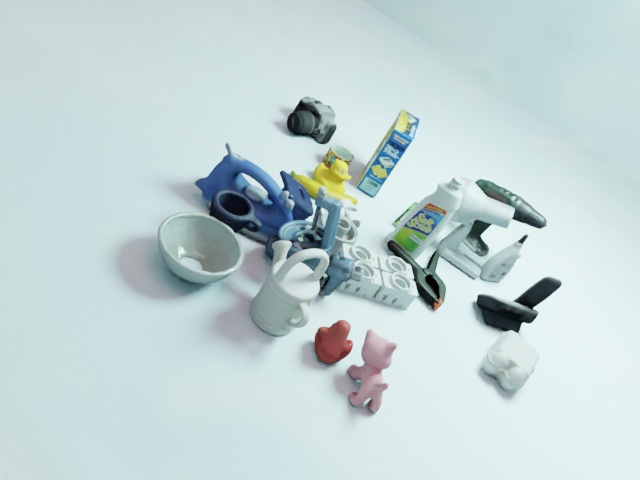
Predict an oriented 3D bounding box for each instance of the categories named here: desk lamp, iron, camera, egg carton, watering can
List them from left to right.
[{"bbox_3d":[-0.138,-0.096,1.263,0.258,0.141,0.119,35,36,3],"label":"iron"},{"bbox_3d":[-0.056,0.078,1.077,0.101,0.194,0.172,-19,60,-48],"label":"watering can"},{"bbox_3d":[-0.034,-0.364,1.689,0.137,0.100,0.143,-10,54,-44],"label":"camera"},{"bbox_3d":[0.409,-0.041,1.552,0.203,0.213,0.118,35,36,3],"label":"desk lamp"},{"bbox_3d":[0.444,0.279,1.328,0.107,0.069,0.151,42,37,12],"label":"egg carton"}]

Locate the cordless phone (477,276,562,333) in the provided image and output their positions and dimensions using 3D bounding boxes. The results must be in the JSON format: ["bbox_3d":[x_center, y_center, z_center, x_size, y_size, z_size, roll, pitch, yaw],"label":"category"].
[{"bbox_3d":[0.498,0.139,1.434,0.148,0.185,0.094,16,39,-21],"label":"cordless phone"}]

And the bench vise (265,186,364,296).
[{"bbox_3d":[0.012,-0.003,1.201,0.208,0.219,0.121,22,37,-14],"label":"bench vise"}]

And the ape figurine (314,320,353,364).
[{"bbox_3d":[0.031,0.189,1.101,0.077,0.092,0.076,38,36,8],"label":"ape figurine"}]

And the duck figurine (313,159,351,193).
[{"bbox_3d":[0.038,-0.179,1.541,0.104,0.086,0.078,41,36,11],"label":"duck figurine"}]

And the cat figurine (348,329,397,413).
[{"bbox_3d":[0.106,0.238,1.078,0.067,0.117,0.127,18,38,-19],"label":"cat figurine"}]

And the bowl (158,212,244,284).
[{"bbox_3d":[-0.236,0.027,1.101,0.168,0.074,0.167,21,37,-16],"label":"bowl"}]

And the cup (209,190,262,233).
[{"bbox_3d":[-0.184,-0.036,1.198,0.118,0.095,0.092,34,36,2],"label":"cup"}]

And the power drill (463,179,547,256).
[{"bbox_3d":[0.503,-0.056,1.645,0.229,0.208,0.076,46,38,18],"label":"power drill"}]

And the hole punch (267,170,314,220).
[{"bbox_3d":[-0.062,-0.103,1.372,0.101,0.091,0.108,9,42,-29],"label":"hole punch"}]

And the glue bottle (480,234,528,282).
[{"bbox_3d":[0.511,0.046,1.562,0.078,0.173,0.037,10,41,-28],"label":"glue bottle"}]
